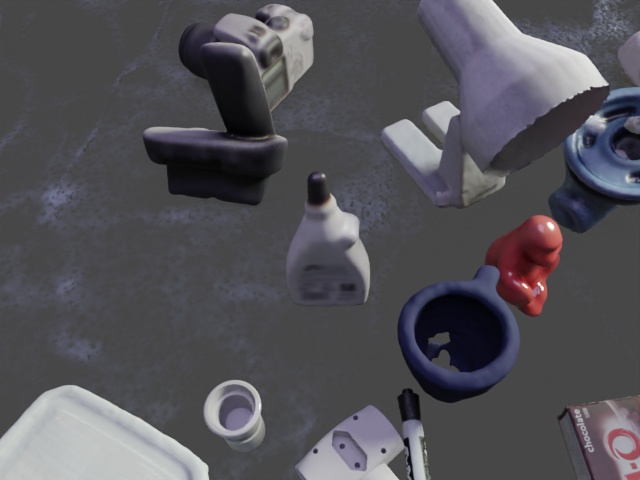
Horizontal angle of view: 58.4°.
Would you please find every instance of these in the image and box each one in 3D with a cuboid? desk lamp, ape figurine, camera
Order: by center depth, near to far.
[{"bbox_3d":[0.191,0.014,0.520,0.078,0.092,0.076,-28,58,-15],"label":"ape figurine"},{"bbox_3d":[0.147,-0.124,0.545,0.118,0.214,0.202,-26,57,-14],"label":"desk lamp"},{"bbox_3d":[-0.097,-0.240,0.711,0.136,0.101,0.143,26,61,20],"label":"camera"}]

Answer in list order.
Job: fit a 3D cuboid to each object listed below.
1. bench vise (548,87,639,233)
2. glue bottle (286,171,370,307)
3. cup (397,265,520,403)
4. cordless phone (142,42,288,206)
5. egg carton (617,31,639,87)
[{"bbox_3d":[0.312,-0.124,0.531,0.121,0.220,0.208,33,63,24],"label":"bench vise"},{"bbox_3d":[0.005,0.002,0.491,0.078,0.173,0.037,1,55,5],"label":"glue bottle"},{"bbox_3d":[0.114,0.084,0.475,0.091,0.095,0.118,24,60,19],"label":"cup"},{"bbox_3d":[-0.114,-0.129,0.583,0.147,0.185,0.094,4,55,7],"label":"cordless phone"},{"bbox_3d":[0.415,-0.186,0.659,0.107,0.069,0.150,-11,55,-4],"label":"egg carton"}]
